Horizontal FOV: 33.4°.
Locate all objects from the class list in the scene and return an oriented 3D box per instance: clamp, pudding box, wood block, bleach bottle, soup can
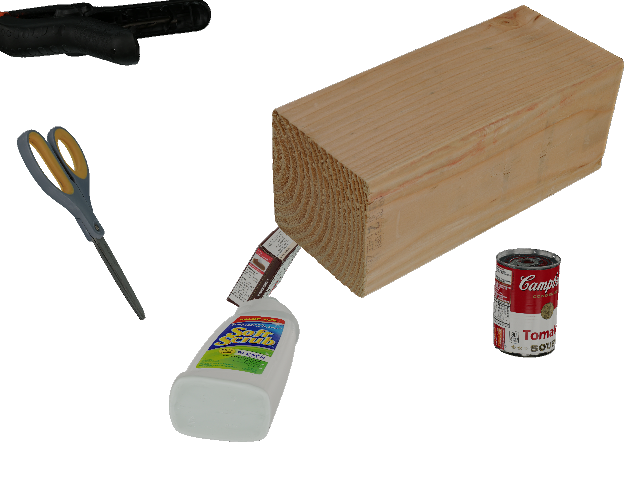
[{"bbox_3d":[-0.170,-0.160,0.798,0.172,0.039,0.120,11,23,29],"label":"clamp"},{"bbox_3d":[-0.060,0.028,1.288,0.039,0.090,0.113,32,27,3],"label":"pudding box"},{"bbox_3d":[0.079,-0.061,0.665,0.205,0.090,0.091,-27,48,-28],"label":"wood block"},{"bbox_3d":[-0.080,0.119,1.118,0.102,0.068,0.250,6,20,4],"label":"bleach bottle"},{"bbox_3d":[0.220,0.067,1.146,0.068,0.102,0.068,0,16,0],"label":"soup can"}]

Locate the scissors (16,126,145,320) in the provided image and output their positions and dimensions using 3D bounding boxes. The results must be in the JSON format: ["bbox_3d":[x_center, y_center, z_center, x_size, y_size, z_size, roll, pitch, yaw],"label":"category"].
[{"bbox_3d":[-0.213,-0.026,1.001,0.016,0.201,0.096,-24,26,19],"label":"scissors"}]
